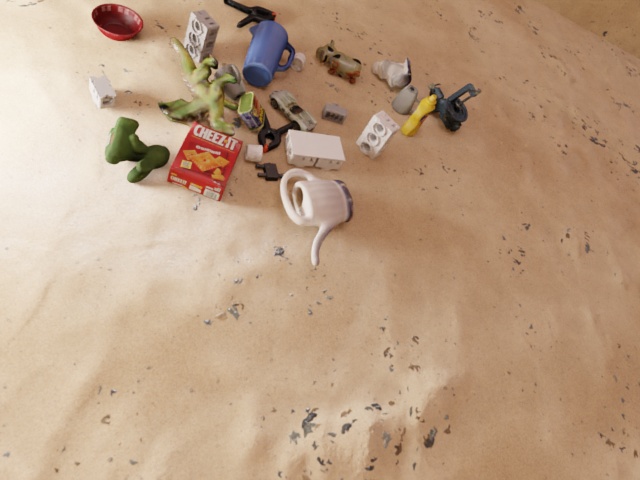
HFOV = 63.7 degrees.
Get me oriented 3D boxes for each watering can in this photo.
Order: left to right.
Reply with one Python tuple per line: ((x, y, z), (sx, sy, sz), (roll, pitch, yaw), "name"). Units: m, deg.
((0.005, -0.079, 1.564), (0.225, 0.354, 0.102), (-5, -31, -29), "watering can")

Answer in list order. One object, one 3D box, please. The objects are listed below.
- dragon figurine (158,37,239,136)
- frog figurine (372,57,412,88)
((-0.409, -0.472, 1.653), (0.247, 0.412, 0.120), (-46, -8, -32), "dragon figurine")
((0.302, -0.695, 2.155), (0.159, 0.140, 0.120), (-5, -27, 13), "frog figurine")
